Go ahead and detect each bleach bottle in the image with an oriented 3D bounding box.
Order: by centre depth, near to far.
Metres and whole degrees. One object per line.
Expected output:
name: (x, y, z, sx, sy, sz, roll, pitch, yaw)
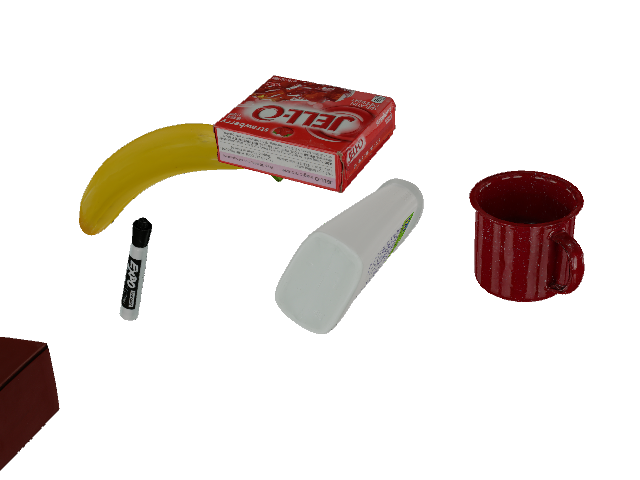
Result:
bleach bottle: (0.046, 0.000, 1.072, 0.068, 0.103, 0.250, 35, 28, 9)

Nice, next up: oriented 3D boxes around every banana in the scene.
banana: (-0.125, -0.051, 0.834, 0.198, 0.069, 0.037, -13, 21, 29)

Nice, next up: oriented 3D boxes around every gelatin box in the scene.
gelatin box: (-0.009, -0.068, 0.652, 0.089, 0.030, 0.073, 15, 39, 25)

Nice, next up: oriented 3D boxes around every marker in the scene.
marker: (-0.183, 0.029, 1.061, 0.020, 0.121, 0.020, 10, 35, -7)

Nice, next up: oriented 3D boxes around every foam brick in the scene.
foam brick: (-0.211, 0.103, 0.675, 0.053, 0.051, 0.078, 6, 29, 22)

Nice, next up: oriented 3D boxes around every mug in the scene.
mug: (0.178, 0.003, 0.894, 0.093, 0.081, 0.117, -21, 36, -25)
